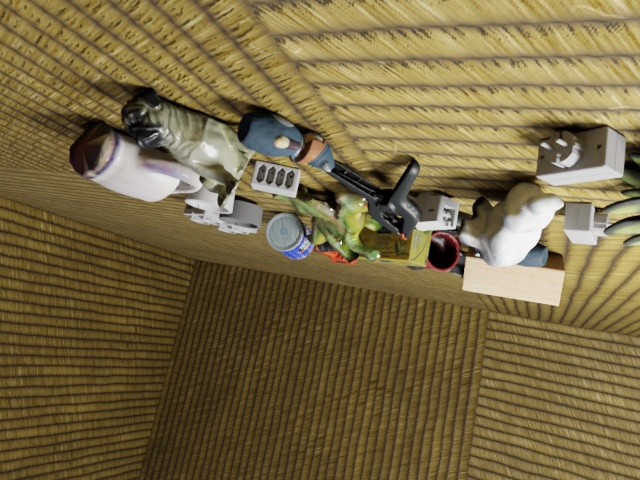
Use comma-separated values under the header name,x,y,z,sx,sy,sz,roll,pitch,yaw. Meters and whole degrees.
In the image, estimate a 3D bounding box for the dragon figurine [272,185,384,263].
name,x,y,z,sx,sy,sz,roll,pitch,yaw
dragon figurine,0.003,-0.057,1.125,0.240,0.124,0.408,37,157,-27

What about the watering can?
name,x,y,z,sx,sy,sz,roll,pitch,yaw
watering can,-0.380,-0.137,1.006,0.348,0.105,0.222,5,167,43

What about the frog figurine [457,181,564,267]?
name,x,y,z,sx,sy,sz,roll,pitch,yaw
frog figurine,0.307,-0.026,0.786,0.139,0.122,0.158,-21,-178,-37
